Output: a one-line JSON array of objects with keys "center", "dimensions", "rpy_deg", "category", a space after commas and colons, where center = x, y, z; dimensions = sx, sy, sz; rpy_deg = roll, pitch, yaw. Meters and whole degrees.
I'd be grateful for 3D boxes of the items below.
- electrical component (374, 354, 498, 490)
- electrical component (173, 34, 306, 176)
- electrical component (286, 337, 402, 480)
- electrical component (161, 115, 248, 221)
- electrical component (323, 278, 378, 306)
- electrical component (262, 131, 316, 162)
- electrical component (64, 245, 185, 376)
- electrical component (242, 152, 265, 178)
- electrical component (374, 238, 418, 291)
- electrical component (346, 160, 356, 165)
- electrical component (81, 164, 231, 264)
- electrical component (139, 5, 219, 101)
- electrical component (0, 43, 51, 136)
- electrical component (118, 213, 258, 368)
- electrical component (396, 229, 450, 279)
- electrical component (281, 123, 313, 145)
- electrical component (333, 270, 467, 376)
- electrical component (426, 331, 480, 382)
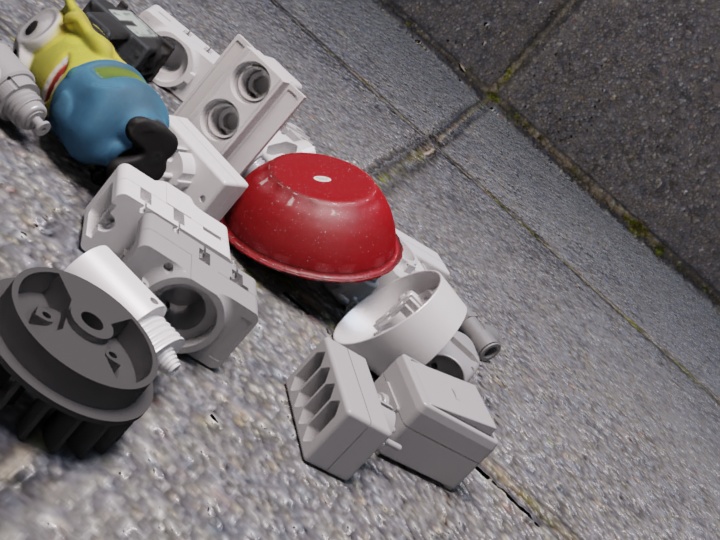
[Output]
[{"center": [0.048, 0.107, 0.793], "dimensions": [0.096, 0.061, 0.061], "rpy_deg": [31, 20, -31], "category": "electrical component"}, {"center": [-0.108, -0.126, 0.915], "dimensions": [0.079, 0.121, 0.063], "rpy_deg": [44, 15, 8], "category": "electrical component"}, {"center": [-0.002, 0.100, 0.726], "dimensions": [0.076, 0.047, 0.083], "rpy_deg": [32, 20, -29], "category": "electrical component"}, {"center": [-0.145, -0.079, 0.848], "dimensions": [0.083, 0.047, 0.076], "rpy_deg": [47, 18, 16], "category": "electrical component"}, {"center": [0.000, 0.000, 0.945], "dimensions": [0.048, 0.062, 0.048], "rpy_deg": [38, 18, -15], "category": "electrical component"}, {"center": [-0.069, -0.106, 1.055], "dimensions": [0.079, 0.043, 0.077], "rpy_deg": [-20, 59, -39], "category": "electrical component"}, {"center": [-0.134, 0.029, 0.618], "dimensions": [0.081, 0.043, 0.043], "rpy_deg": [44, 17, 9], "category": "electrical component"}, {"center": [-0.102, -0.097, 1.006], "dimensions": [0.061, 0.035, 0.035], "rpy_deg": [45, 17, 1], "category": "electrical component"}, {"center": [0.016, -0.005, 1.002], "dimensions": [0.050, 0.055, 0.089], "rpy_deg": [21, 27, -49], "category": "electrical component"}, {"center": [-0.026, -0.070, 1.029], "dimensions": [0.043, 0.079, 0.077], "rpy_deg": [32, 14, 16], "category": "electrical component"}, {"center": [-0.137, -0.024, 0.727], "dimensions": [0.089, 0.050, 0.055], "rpy_deg": [34, 19, -26], "category": "electrical component"}, {"center": [-0.189, -0.215, 1.073], "dimensions": [0.089, 0.050, 0.055], "rpy_deg": [38, 17, -12], "category": "electrical component"}, {"center": [-0.244, -0.124, 0.752], "dimensions": [0.078, 0.040, 0.040], "rpy_deg": [46, 18, 15], "category": "electrical component"}, {"center": [-0.113, 0.015, 0.683], "dimensions": [0.089, 0.050, 0.055], "rpy_deg": [34, 18, -22], "category": "electrical component"}, {"center": [0.048, 0.005, 1.061], "dimensions": [0.083, 0.047, 0.075], "rpy_deg": [29, 22, -37], "category": "electrical component"}, {"center": [-0.076, -0.123, 1.104], "dimensions": [0.040, 0.046, 0.040], "rpy_deg": [38, 18, -14], "category": "electrical component"}, {"center": [0.035, 0.043, 0.867], "dimensions": [0.064, 0.099, 0.099], "rpy_deg": [45, 17, -9], "category": "electrical component"}, {"center": [0.062, 0.071, 0.940], "dimensions": [0.079, 0.043, 0.077], "rpy_deg": [42, 17, 1], "category": "electrical component"}]
